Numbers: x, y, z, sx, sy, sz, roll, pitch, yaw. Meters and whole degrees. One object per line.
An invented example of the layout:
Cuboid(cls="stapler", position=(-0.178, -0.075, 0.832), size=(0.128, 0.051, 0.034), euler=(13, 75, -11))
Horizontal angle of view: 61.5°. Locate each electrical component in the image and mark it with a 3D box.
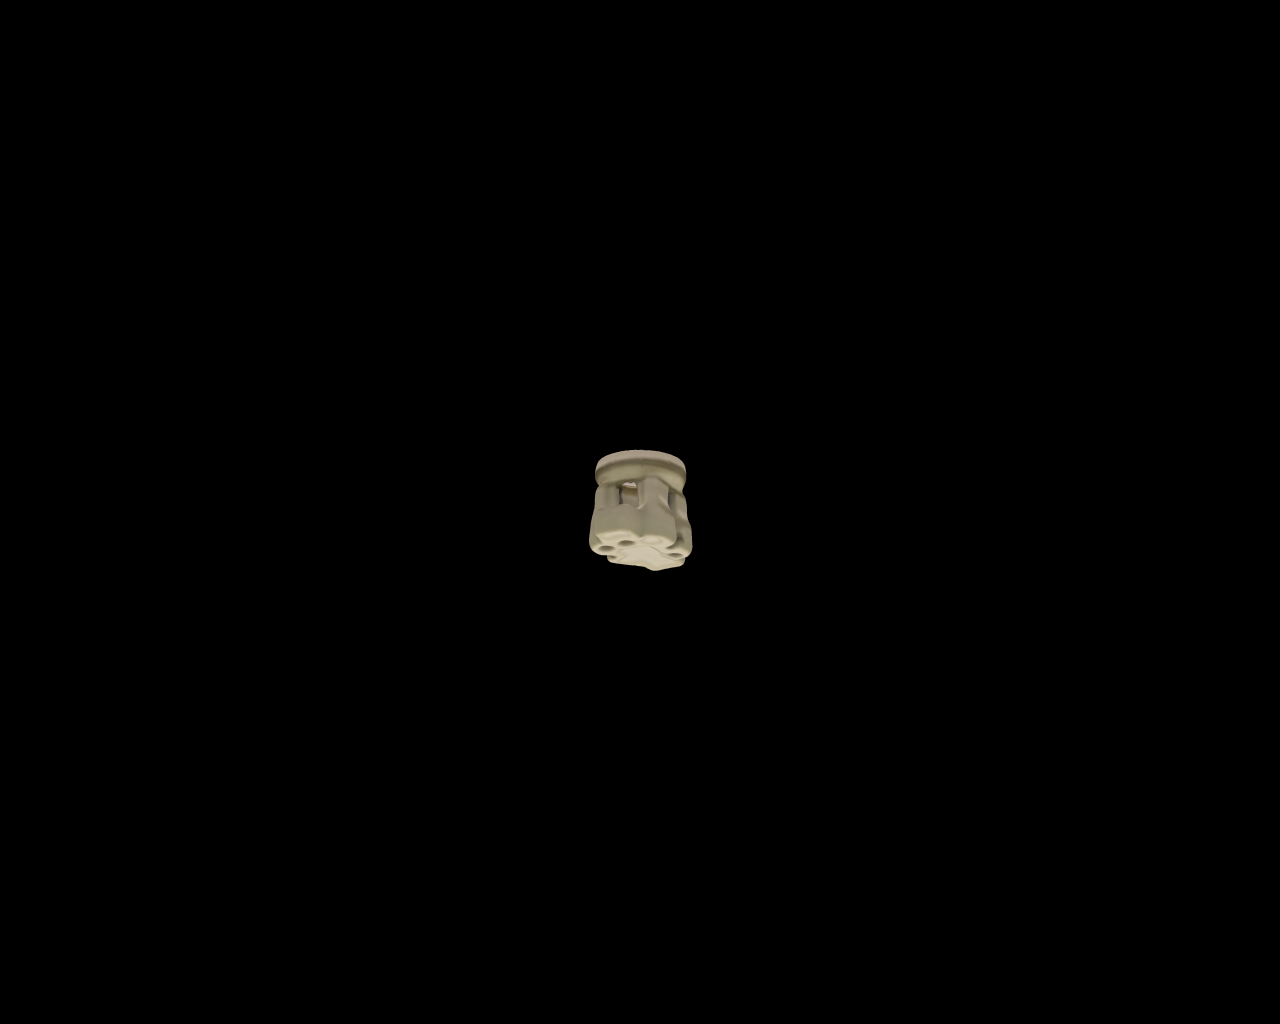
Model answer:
Cuboid(cls="electrical component", position=(0.001, -0.003, 0.650), size=(0.058, 0.057, 0.078), euler=(-10, -23, 26))
